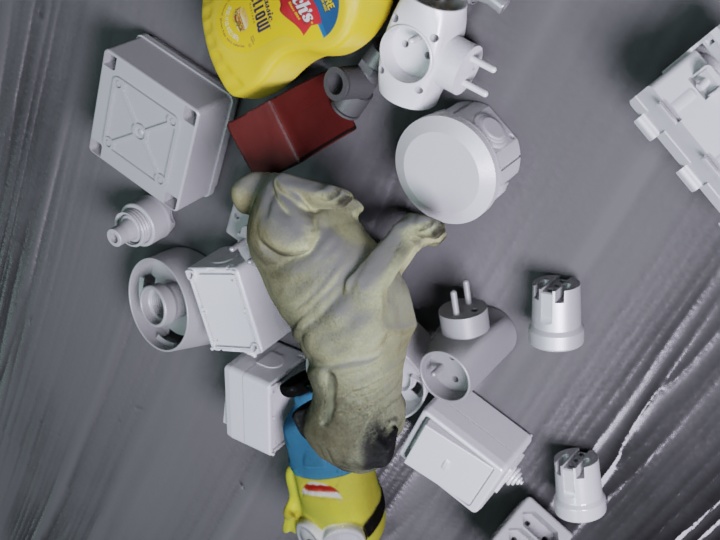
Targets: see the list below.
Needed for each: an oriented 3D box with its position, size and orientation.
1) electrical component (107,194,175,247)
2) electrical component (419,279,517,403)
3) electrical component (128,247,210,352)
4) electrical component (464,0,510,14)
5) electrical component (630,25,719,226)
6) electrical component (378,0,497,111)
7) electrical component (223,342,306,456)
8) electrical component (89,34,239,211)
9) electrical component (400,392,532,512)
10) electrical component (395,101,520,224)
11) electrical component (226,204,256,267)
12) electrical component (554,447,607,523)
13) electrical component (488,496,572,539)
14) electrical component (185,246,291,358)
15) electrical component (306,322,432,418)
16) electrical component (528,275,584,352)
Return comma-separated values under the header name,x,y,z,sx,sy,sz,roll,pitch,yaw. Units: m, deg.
name,x,y,z,sx,sy,sz,roll,pitch,yaw
electrical component,-0.203,-0.041,0.982,0.043,0.062,0.043,18,124,29
electrical component,0.079,0.047,0.809,0.044,0.077,0.079,7,118,35
electrical component,-0.169,0.028,1.012,0.099,0.064,0.099,14,112,40
electrical component,0.072,-0.192,0.710,0.061,0.035,0.035,41,132,7
electrical component,0.222,-0.075,0.634,0.121,0.063,0.078,51,174,2
electrical component,0.057,-0.146,0.740,0.079,0.044,0.077,32,130,19
electrical component,-0.087,0.119,0.986,0.061,0.062,0.096,19,125,27
electrical component,-0.168,-0.125,0.913,0.109,0.056,0.108,35,131,16
electrical component,0.089,0.148,0.870,0.096,0.061,0.061,37,131,15
electrical component,0.070,-0.077,0.764,0.080,0.051,0.080,18,124,29
electrical component,-0.076,-0.026,0.886,0.083,0.076,0.047,35,131,16
electrical component,0.170,0.166,0.836,0.040,0.040,0.046,4,111,35
electrical component,0.130,0.232,0.890,0.047,0.065,0.076,41,161,11
electrical component,-0.100,0.029,0.945,0.062,0.061,0.096,0,114,37
electrical component,0.014,0.076,0.876,0.099,0.064,0.099,24,144,19
electrical component,0.142,0.031,0.780,0.040,0.040,0.046,10,114,33
